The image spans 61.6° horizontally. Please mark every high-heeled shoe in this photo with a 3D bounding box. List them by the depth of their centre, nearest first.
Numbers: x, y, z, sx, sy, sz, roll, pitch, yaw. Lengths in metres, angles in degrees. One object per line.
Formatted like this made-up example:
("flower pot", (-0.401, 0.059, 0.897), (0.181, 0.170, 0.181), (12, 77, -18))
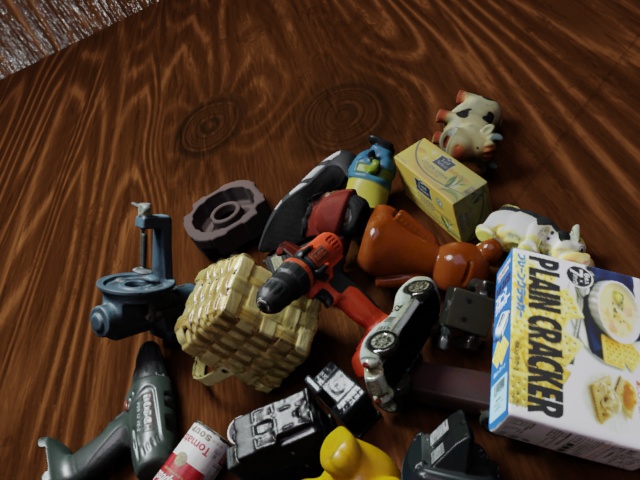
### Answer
("high-heeled shoe", (-0.025, -0.079, 1.023), (0.249, 0.086, 0.145), (-38, 18, 6))

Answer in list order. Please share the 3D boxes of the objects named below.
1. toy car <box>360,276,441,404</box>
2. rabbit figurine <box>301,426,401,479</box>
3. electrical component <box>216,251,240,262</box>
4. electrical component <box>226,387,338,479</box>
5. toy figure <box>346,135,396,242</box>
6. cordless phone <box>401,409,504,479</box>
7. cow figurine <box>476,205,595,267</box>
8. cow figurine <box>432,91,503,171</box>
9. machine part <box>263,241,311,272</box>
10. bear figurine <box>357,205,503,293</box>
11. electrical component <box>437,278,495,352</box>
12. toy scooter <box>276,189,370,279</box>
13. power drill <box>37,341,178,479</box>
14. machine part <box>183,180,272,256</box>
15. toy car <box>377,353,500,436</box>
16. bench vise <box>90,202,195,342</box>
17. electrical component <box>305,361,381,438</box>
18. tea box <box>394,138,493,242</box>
("toy car", (0.106, 0.120, 0.682), (0.056, 0.073, 0.202), (-2, 28, 36))
("rabbit figurine", (0.056, 0.303, 0.544), (0.122, 0.162, 0.173), (-51, 13, 1))
("electrical component", (-0.174, 0.060, 0.993), (0.063, 0.021, 0.094), (24, 63, 41))
("electrical component", (-0.046, 0.256, 0.670), (0.134, 0.114, 0.058), (-27, 38, 7))
("toy figure", (0.083, -0.085, 0.920), (0.089, 0.082, 0.180), (15, 80, 47))
("cordless phone", (0.170, 0.283, 0.554), (0.089, 0.146, 0.184), (-39, 80, 6))
("cow figurine", (0.313, 0.003, 0.762), (0.168, 0.068, 0.098), (23, 54, 39))
("cow figurine", (0.265, -0.187, 0.933), (0.127, 0.085, 0.195), (19, 40, 25))
("machine part", (-0.032, 0.024, 0.944), (0.139, 0.039, 0.084), (-32, 34, 0))
("bear figurine", (0.159, 0.023, 0.803), (0.196, 0.120, 0.132), (13, 8, 6))
("electrical component", (0.194, 0.099, 0.705), (0.078, 0.045, 0.102), (12, 84, -8))
("toy scooter", (-0.002, -0.003, 0.866), (0.135, 0.075, 0.183), (18, 98, 24))
("power drill", (-0.315, 0.284, 0.821), (0.207, 0.085, 0.232), (-27, 44, -9))
("machine part", (-0.180, -0.043, 1.056), (0.179, 0.056, 0.179), (-15, 38, 12))
("toy car", (0.163, 0.187, 0.671), (0.202, 0.053, 0.089), (3, 35, 31))
("bench vise", (-0.267, 0.058, 0.881), (0.223, 0.240, 0.129), (-7, 15, -43))
("electrical component", (0.024, 0.196, 0.688), (0.048, 0.119, 0.075), (-43, 42, -15))
("tea box", (0.201, -0.082, 0.877), (0.068, 0.098, 0.170), (-32, 41, -5))
